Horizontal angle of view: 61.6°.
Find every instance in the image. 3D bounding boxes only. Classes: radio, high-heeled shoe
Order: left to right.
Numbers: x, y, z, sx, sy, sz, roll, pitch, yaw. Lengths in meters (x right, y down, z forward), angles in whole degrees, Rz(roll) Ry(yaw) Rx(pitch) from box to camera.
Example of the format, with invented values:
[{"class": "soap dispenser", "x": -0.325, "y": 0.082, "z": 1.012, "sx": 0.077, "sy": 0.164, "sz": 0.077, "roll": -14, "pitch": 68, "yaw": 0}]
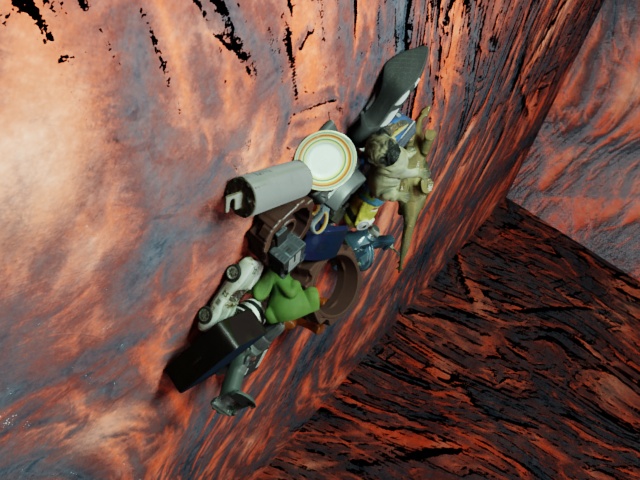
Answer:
[{"class": "radio", "x": -0.231, "y": 0.246, "z": 1.203, "sx": 0.229, "sy": 0.073, "sz": 0.131, "roll": -40, "pitch": 170, "yaw": 32}, {"class": "high-heeled shoe", "x": 0.159, "y": -0.310, "z": 1.201, "sx": 0.249, "sy": 0.086, "sz": 0.145, "roll": -44, "pitch": 161, "yaw": -7}]

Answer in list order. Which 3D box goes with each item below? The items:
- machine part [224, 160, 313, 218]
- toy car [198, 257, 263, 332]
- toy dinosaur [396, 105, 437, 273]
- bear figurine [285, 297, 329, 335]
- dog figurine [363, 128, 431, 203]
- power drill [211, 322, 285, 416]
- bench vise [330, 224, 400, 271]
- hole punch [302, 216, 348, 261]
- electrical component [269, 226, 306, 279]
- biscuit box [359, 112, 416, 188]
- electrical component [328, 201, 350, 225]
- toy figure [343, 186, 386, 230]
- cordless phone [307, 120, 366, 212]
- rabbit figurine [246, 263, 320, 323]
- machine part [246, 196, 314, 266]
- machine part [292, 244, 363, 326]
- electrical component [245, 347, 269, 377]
[{"class": "machine part", "x": -0.092, "y": -0.100, "z": 1.014, "sx": 0.243, "sy": 0.079, "sz": 0.079, "roll": -25, "pitch": 146, "yaw": -49}, {"class": "toy car", "x": -0.199, "y": 0.123, "z": 1.184, "sx": 0.201, "sy": 0.056, "sz": 0.073, "roll": -56, "pitch": 160, "yaw": 9}, {"class": "toy dinosaur", "x": 0.257, "y": -0.143, "z": 1.490, "sx": 0.198, "sy": 0.105, "sz": 0.471, "roll": 36, "pitch": 66, "yaw": -80}, {"class": "bear figurine", "x": -0.073, "y": 0.217, "z": 1.519, "sx": 0.196, "sy": 0.132, "sz": 0.120, "roll": -15, "pitch": 120, "yaw": -66}, {"class": "dog figurine", "x": 0.136, "y": -0.163, "z": 1.234, "sx": 0.190, "sy": 0.121, "sz": 0.172, "roll": 11, "pitch": 125, "yaw": -47}, {"class": "power drill", "x": -0.185, "y": 0.306, "z": 1.302, "sx": 0.232, "sy": 0.207, "sz": 0.086, "roll": -28, "pitch": 129, "yaw": 24}, {"class": "bench vise", "x": 0.145, "y": 0.013, "z": 1.618, "sx": 0.240, "sy": 0.129, "sz": 0.223, "roll": -7, "pitch": 142, "yaw": -39}, {"class": "hole punch", "x": -0.003, "y": -0.004, "z": 1.353, "sx": 0.116, "sy": 0.092, "sz": 0.142, "roll": -26, "pitch": 151, "yaw": -43}, {"class": "electrical component", "x": -0.070, "y": 0.022, "z": 1.145, "sx": 0.075, "sy": 0.048, "sz": 0.119, "roll": -43, "pitch": 161, "yaw": -30}, {"class": "biscuit box", "x": 0.159, "y": -0.227, "z": 1.362, "sx": 0.202, "sy": 0.059, "sz": 0.062, "roll": -51, "pitch": 161, "yaw": -4}, {"class": "electrical component", "x": 0.042, "y": -0.069, "z": 1.430, "sx": 0.094, "sy": 0.021, "sz": 0.063, "roll": -52, "pitch": 159, "yaw": 4}, {"class": "toy figure", "x": 0.128, "y": -0.108, "z": 1.449, "sx": 0.082, "sy": 0.089, "sz": 0.180, "roll": 4, "pitch": 124, "yaw": -33}, {"class": "cordless phone", "x": 0.016, "y": -0.161, "z": 1.169, "sx": 0.146, "sy": 0.089, "sz": 0.184, "roll": -47, "pitch": 148, "yaw": -9}, {"class": "rabbit figurine", "x": -0.101, "y": 0.102, "z": 1.286, "sx": 0.159, "sy": 0.121, "sz": 0.170, "roll": -17, "pitch": 103, "yaw": -24}, {"class": "machine part", "x": -0.085, "y": -0.029, "z": 1.178, "sx": 0.179, "sy": 0.056, "sz": 0.179, "roll": -45, "pitch": 160, "yaw": -22}, {"class": "machine part", "x": 0.019, "y": 0.116, "z": 1.469, "sx": 0.201, "sy": 0.087, "sz": 0.201, "roll": -39, "pitch": 125, "yaw": -34}, {"class": "electrical component", "x": -0.212, "y": 0.330, "z": 1.501, "sx": 0.134, "sy": 0.058, "sz": 0.114, "roll": -14, "pitch": 135, "yaw": -59}]
